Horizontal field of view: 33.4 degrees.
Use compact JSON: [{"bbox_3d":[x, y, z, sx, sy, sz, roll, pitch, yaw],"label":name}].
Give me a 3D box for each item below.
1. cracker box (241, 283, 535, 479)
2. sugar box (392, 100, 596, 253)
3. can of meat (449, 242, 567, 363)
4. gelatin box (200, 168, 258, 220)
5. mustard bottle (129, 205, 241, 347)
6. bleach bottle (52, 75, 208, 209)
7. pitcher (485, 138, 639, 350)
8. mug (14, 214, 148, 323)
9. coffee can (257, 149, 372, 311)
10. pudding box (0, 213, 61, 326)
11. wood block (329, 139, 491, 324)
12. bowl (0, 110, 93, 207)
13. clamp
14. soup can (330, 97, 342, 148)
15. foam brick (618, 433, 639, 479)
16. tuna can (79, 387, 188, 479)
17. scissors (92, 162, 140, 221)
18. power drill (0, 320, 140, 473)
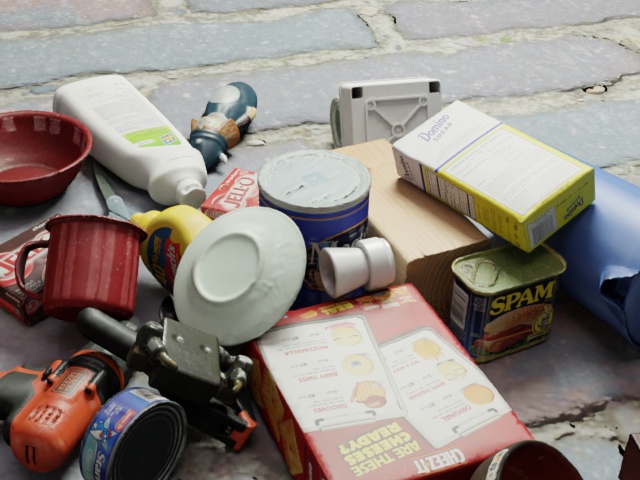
[{"bbox_3d":[0.046,0.135,0.860,0.164,0.072,0.214,-12,37,-19],"label":"cracker box"},{"bbox_3d":[0.160,-0.064,1.002,0.093,0.048,0.176,-35,43,-20],"label":"sugar box"},{"bbox_3d":[0.167,0.056,0.969,0.102,0.084,0.057,-15,38,-23],"label":"can of meat"},{"bbox_3d":[-0.077,-0.040,1.147,0.073,0.030,0.089,14,36,18],"label":"gelatin box"},{"bbox_3d":[-0.115,0.021,0.998,0.058,0.096,0.192,-29,45,-34],"label":"mustard bottle"},{"bbox_3d":[-0.208,-0.104,1.211,0.102,0.068,0.251,-20,42,-27],"label":"bleach bottle"},{"bbox_3d":[0.270,-0.008,1.040,0.145,0.149,0.243,-45,43,-4],"label":"pitcher"},{"bbox_3d":[-0.217,0.029,0.962,0.117,0.093,0.081,3,73,0],"label":"mug"},{"bbox_3d":[-0.007,0.001,0.992,0.103,0.140,0.103,1,34,-1],"label":"coffee can"},{"bbox_3d":[-0.267,0.027,1.034,0.090,0.039,0.113,27,42,32],"label":"pudding box"},{"bbox_3d":[0.073,-0.009,1.056,0.090,0.090,0.206,-14,37,-20],"label":"wood block"},{"bbox_3d":[-0.330,-0.083,1.178,0.162,0.055,0.162,1,34,-1],"label":"bowl"},{"bbox_3d":[-0.113,0.105,0.901,0.171,0.039,0.120,41,29,14],"label":"clamp"},{"bbox_3d":[0.068,-0.140,1.266,0.102,0.068,0.068,-6,35,-11],"label":"soup can"},{"bbox_3d":[0.279,0.180,0.818,0.078,0.053,0.051,-2,34,-7],"label":"foam brick"},{"bbox_3d":[-0.141,0.156,0.809,0.034,0.086,0.086,22,39,29],"label":"tuna can"},{"bbox_3d":[-0.201,-0.034,1.147,0.096,0.016,0.202,-2,34,-7],"label":"scissors"},{"bbox_3d":[-0.257,0.109,0.896,0.188,0.057,0.184,9,27,13],"label":"power drill"}]
